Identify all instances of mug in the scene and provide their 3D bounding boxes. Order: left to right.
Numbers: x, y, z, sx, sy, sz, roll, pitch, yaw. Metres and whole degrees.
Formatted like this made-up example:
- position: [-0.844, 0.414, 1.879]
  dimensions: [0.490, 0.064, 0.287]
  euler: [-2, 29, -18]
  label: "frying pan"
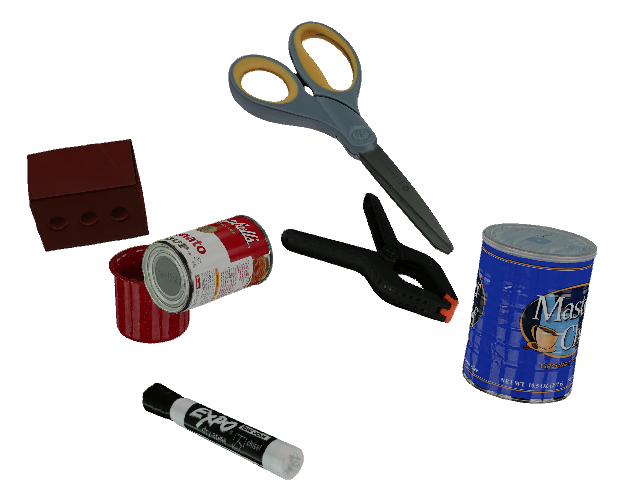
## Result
- position: [-0.195, 0.057, 1.194]
  dimensions: [0.093, 0.081, 0.117]
  euler: [-20, 35, -39]
  label: "mug"

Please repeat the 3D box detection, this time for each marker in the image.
- position: [-0.061, 0.110, 0.627]
  dimensions: [0.121, 0.020, 0.020]
  euler: [17, 10, 37]
  label: "marker"

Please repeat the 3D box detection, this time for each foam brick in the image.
- position: [-0.168, -0.033, 0.769]
  dimensions: [0.078, 0.051, 0.053]
  euler: [-10, -41, -6]
  label: "foam brick"

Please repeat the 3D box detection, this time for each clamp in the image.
- position: [0.067, 0.026, 1.235]
  dimensions: [0.164, 0.036, 0.210]
  euler: [-19, 50, -38]
  label: "clamp"

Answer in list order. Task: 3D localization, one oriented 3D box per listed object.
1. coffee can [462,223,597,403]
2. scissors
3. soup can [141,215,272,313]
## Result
- position: [0.191, 0.065, 0.983]
  dimensions: [0.103, 0.140, 0.103]
  euler: [6, 16, -2]
  label: "coffee can"
- position: [0.004, -0.062, 0.656]
  dimensions: [0.096, 0.202, 0.016]
  euler: [-11, -36, -10]
  label: "scissors"
- position: [-0.103, 0.021, 0.967]
  dimensions: [0.069, 0.068, 0.102]
  euler: [0, 14, 44]
  label: "soup can"
